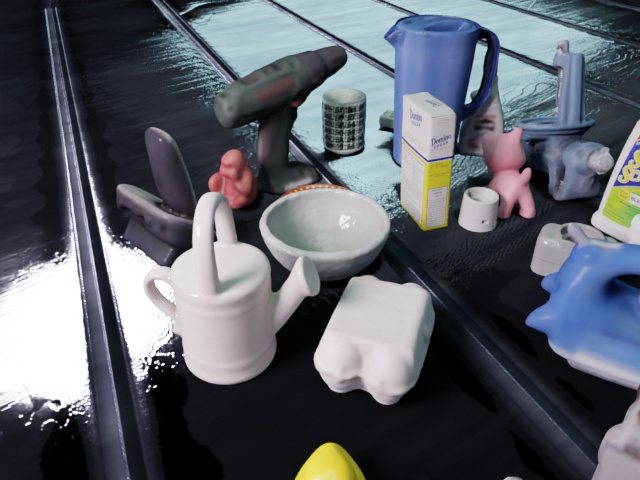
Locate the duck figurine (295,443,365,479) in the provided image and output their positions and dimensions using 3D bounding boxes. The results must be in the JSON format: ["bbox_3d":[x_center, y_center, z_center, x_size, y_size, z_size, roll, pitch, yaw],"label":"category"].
[{"bbox_3d":[0.008,0.196,0.443,0.077,0.086,0.104,1,34,2],"label":"duck figurine"}]

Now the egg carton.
[{"bbox_3d":[0.061,0.100,0.601,0.107,0.069,0.150,10,35,15],"label":"egg carton"}]

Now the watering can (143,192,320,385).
[{"bbox_3d":[-0.090,0.041,0.577,0.173,0.194,0.100,-9,35,-13],"label":"watering can"}]

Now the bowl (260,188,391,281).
[{"bbox_3d":[0.007,0.003,0.742,0.167,0.075,0.167,0,34,0],"label":"bowl"}]

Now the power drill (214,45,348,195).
[{"bbox_3d":[-0.053,-0.188,0.907,0.230,0.208,0.075,-22,39,-29],"label":"power drill"}]

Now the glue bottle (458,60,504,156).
[{"bbox_3d":[0.291,-0.233,1.004,0.078,0.173,0.037,0,34,0],"label":"glue bottle"}]

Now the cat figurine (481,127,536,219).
[{"bbox_3d":[0.287,-0.110,0.871,0.067,0.118,0.127,-4,34,-6],"label":"cat figurine"}]

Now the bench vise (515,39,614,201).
[{"bbox_3d":[0.397,-0.186,0.892,0.122,0.220,0.206,-18,38,-24],"label":"bench vise"}]

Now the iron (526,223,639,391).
[{"bbox_3d":[0.354,0.072,0.577,0.257,0.141,0.119,17,37,24],"label":"iron"}]

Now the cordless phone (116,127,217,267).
[{"bbox_3d":[-0.212,-0.072,0.755,0.147,0.185,0.094,25,41,33],"label":"cordless phone"}]

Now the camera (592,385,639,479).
[{"bbox_3d":[0.314,0.176,0.458,0.143,0.101,0.136,-28,43,-35],"label":"camera"}]

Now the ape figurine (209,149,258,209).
[{"bbox_3d":[-0.130,-0.094,0.872,0.076,0.092,0.077,-24,40,-30],"label":"ape figurine"}]

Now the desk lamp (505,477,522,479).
[{"bbox_3d":[0.109,0.231,0.275,0.118,0.214,0.202,-18,38,-24],"label":"desk lamp"}]
